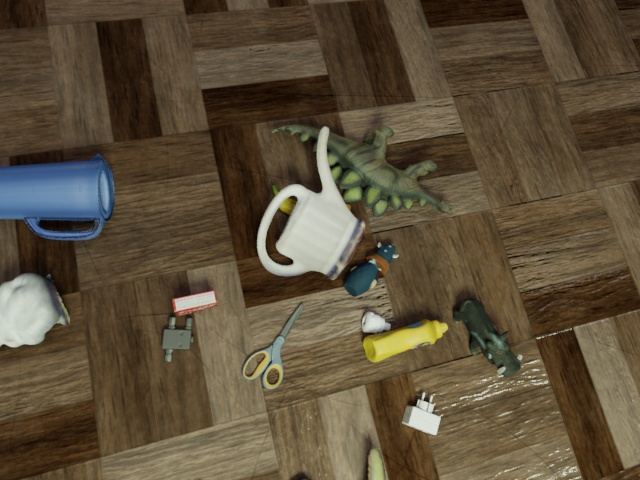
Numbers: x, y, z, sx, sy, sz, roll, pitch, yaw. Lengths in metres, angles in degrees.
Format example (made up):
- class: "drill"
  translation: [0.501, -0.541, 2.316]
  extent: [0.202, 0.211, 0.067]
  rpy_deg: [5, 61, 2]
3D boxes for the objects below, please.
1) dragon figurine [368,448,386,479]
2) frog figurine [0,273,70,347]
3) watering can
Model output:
- class: "dragon figurine"
  translation: [0.059, 0.642, 0.992]
  extent: [0.243, 0.120, 0.415]
  rpy_deg: [-14, 75, -6]
- class: "frog figurine"
  translation: [-0.591, 0.144, 1.009]
  extent: [0.161, 0.122, 0.136]
  rpy_deg: [-26, 99, -28]
- class: "watering can"
  translation: [0.004, -0.058, 1.151]
  extent: [0.224, 0.105, 0.345]
  rpy_deg: [29, 99, -8]
